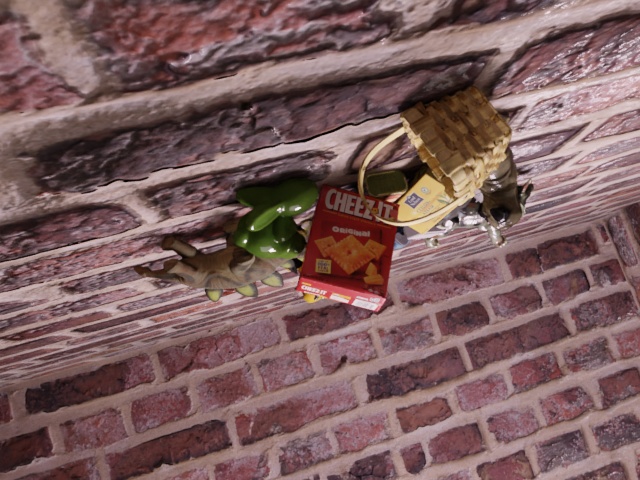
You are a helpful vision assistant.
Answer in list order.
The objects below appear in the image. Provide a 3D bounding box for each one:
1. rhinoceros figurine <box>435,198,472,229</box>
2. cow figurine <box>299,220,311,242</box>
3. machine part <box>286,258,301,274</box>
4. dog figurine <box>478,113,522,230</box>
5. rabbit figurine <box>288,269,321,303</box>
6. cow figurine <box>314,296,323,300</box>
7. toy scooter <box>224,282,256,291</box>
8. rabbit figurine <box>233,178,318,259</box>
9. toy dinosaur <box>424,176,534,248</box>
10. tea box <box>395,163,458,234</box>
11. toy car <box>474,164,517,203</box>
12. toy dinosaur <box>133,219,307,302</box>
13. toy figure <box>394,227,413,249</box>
[{"bbox_3d":[0.296,-0.085,1.261,0.112,0.073,0.190,17,164,0],"label":"rhinoceros figurine"},{"bbox_3d":[-0.002,-0.004,1.309,0.068,0.098,0.167,-14,170,-46],"label":"cow figurine"},{"bbox_3d":[-0.048,0.032,1.372,0.139,0.084,0.039,-49,161,-50],"label":"machine part"},{"bbox_3d":[0.318,-0.119,0.980,0.121,0.190,0.172,-22,166,25],"label":"dog figurine"},{"bbox_3d":[-0.022,0.094,1.560,0.162,0.173,0.122,-9,163,-14],"label":"rabbit figurine"},{"bbox_3d":[0.031,0.072,1.327,0.195,0.085,0.127,-30,-165,36],"label":"cow figurine"},{"bbox_3d":[-0.236,0.102,1.546,0.135,0.075,0.184,-27,160,37],"label":"toy scooter"},{"bbox_3d":[-0.082,-0.057,0.988,0.159,0.121,0.170,5,139,-44],"label":"rabbit figurine"},{"bbox_3d":[0.390,-0.078,1.462,0.405,0.131,0.191,-6,129,6],"label":"toy dinosaur"},{"bbox_3d":[0.228,-0.092,1.126,0.098,0.068,0.169,30,149,-4],"label":"tea box"},{"bbox_3d":[0.395,-0.132,1.248,0.161,0.103,0.109,-4,164,-41],"label":"toy car"},{"bbox_3d":[-0.162,0.046,1.133,0.472,0.105,0.198,-7,151,7],"label":"toy dinosaur"},{"bbox_3d":[0.195,-0.015,1.462,0.082,0.089,0.180,-12,-168,-14],"label":"toy figure"}]
